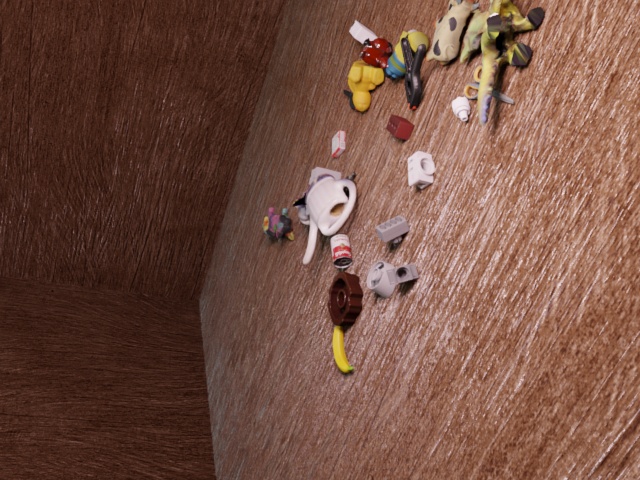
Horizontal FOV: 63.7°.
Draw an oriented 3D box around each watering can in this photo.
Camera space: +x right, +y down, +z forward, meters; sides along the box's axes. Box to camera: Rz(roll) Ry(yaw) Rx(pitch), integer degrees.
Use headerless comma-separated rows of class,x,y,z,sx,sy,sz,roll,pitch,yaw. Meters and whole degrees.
watering can,0.006,-0.094,1.868,0.103,0.342,0.229,19,30,-38

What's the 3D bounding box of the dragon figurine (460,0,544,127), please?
dragon figurine,0.411,-0.479,1.257,0.122,0.407,0.245,17,9,-9

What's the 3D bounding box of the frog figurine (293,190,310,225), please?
frog figurine,-0.032,-0.113,2.110,0.123,0.140,0.156,8,-38,22
